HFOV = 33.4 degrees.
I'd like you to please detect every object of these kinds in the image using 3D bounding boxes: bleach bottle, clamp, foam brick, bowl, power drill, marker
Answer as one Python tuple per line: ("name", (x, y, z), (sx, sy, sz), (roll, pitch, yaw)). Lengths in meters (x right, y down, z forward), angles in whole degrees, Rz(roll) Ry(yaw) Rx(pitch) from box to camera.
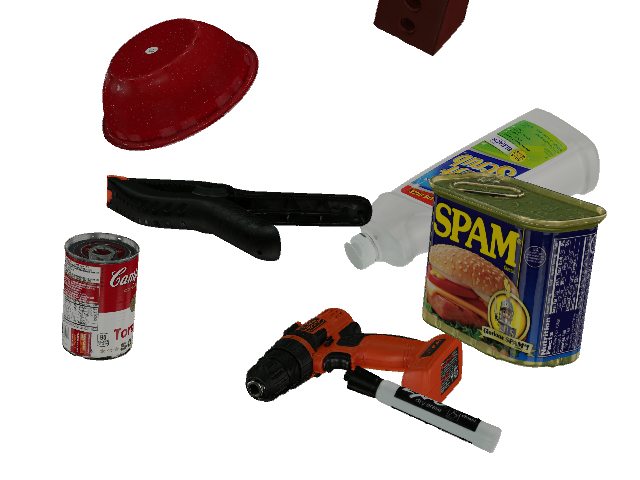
("bleach bottle", (0.139, -0.037, 1.021), (0.250, 0.068, 0.103), (-28, 46, -18))
("clamp", (-0.082, -0.022, 0.818), (0.210, 0.036, 0.164), (8, 13, 19))
("foam brick", (0.077, -0.182, 0.755), (0.053, 0.051, 0.078), (30, -34, 14))
("bowl", (-0.141, -0.155, 0.982), (0.162, 0.162, 0.055), (0, -44, 31))
("power drill", (0.038, 0.126, 1.092), (0.188, 0.057, 0.184), (8, 23, 28))
("marker", (0.072, 0.121, 0.776), (0.121, 0.020, 0.020), (22, 7, 19))

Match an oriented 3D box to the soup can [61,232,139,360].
("soup can", (-0.206, 0.052, 0.996), (0.068, 0.102, 0.068), (7, 21, -3))

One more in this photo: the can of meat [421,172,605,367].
("can of meat", (0.102, 0.014, 0.590), (0.057, 0.084, 0.102), (-7, 20, -32))
